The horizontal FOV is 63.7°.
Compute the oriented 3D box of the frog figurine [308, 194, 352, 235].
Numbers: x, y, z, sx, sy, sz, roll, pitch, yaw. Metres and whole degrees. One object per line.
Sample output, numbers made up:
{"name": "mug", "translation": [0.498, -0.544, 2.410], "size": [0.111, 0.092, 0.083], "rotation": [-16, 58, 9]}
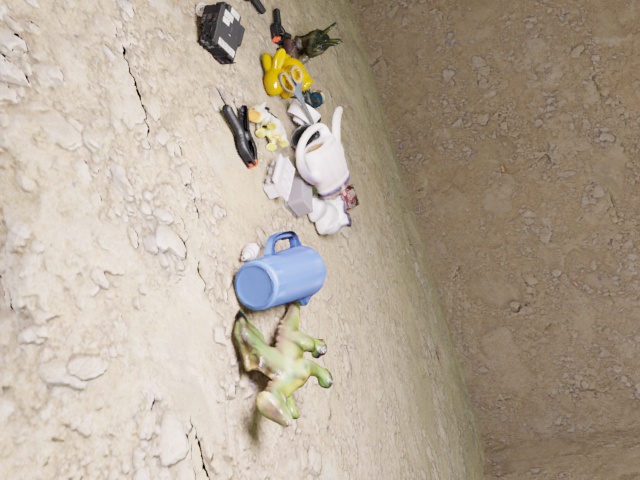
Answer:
{"name": "frog figurine", "translation": [0.005, -0.083, 1.647], "size": [0.159, 0.122, 0.138], "rotation": [0, 81, -32]}

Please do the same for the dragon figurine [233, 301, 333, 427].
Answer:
{"name": "dragon figurine", "translation": [-0.093, 0.226, 1.112], "size": [0.239, 0.121, 0.420], "rotation": [47, 18, -39]}

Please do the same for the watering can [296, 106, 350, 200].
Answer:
{"name": "watering can", "translation": [0.032, -0.268, 1.602], "size": [0.355, 0.103, 0.221], "rotation": [-53, 127, -46]}
